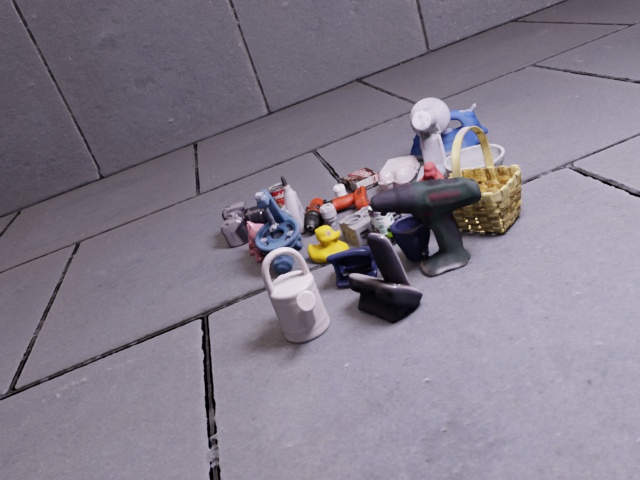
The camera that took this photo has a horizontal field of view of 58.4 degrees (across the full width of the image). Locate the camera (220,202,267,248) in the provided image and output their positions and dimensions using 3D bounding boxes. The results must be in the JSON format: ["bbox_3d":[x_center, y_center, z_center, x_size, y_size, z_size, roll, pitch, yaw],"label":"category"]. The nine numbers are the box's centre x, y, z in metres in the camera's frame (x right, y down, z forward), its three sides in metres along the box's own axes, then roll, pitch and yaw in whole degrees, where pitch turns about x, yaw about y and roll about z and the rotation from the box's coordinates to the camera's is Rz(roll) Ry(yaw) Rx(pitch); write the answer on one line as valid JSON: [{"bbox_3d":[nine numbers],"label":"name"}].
[{"bbox_3d":[-0.225,-0.063,1.747,0.136,0.101,0.143,-16,25,9],"label":"camera"}]

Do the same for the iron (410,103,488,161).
[{"bbox_3d":[0.390,-0.339,1.808,0.257,0.142,0.119,-8,27,24],"label":"iron"}]

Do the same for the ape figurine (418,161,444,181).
[{"bbox_3d":[0.308,-0.173,1.586,0.077,0.092,0.076,6,35,43],"label":"ape figurine"}]

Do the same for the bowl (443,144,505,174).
[{"bbox_3d":[0.426,-0.197,1.568,0.167,0.075,0.167,-16,25,8],"label":"bowl"}]

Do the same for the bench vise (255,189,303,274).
[{"bbox_3d":[-0.122,-0.044,1.486,0.121,0.220,0.207,-22,25,-4],"label":"bench vise"}]

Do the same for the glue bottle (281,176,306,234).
[{"bbox_3d":[-0.079,-0.105,1.637,0.037,0.173,0.078,-13,25,14],"label":"glue bottle"}]

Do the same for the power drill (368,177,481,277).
[{"bbox_3d":[0.235,-0.034,1.212,0.229,0.209,0.075,-20,25,0],"label":"power drill"}]

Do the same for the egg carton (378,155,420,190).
[{"bbox_3d":[0.239,-0.199,1.719,0.107,0.069,0.150,-7,28,27],"label":"egg carton"}]

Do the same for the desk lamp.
[{"bbox_3d":[0.326,-0.299,1.686,0.117,0.214,0.203,-9,27,22],"label":"desk lamp"}]

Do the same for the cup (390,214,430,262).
[{"bbox_3d":[0.213,0.006,1.284,0.091,0.095,0.117,-17,25,6],"label":"cup"}]

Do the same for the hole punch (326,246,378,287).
[{"bbox_3d":[0.075,0.045,1.312,0.108,0.091,0.101,-12,26,17],"label":"hole punch"}]

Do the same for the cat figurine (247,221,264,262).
[{"bbox_3d":[-0.171,-0.008,1.573,0.067,0.118,0.127,-28,26,-16],"label":"cat figurine"}]

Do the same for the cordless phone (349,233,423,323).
[{"bbox_3d":[0.115,0.058,1.141,0.147,0.185,0.094,9,38,47],"label":"cordless phone"}]

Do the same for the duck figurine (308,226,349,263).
[{"bbox_3d":[0.013,0.005,1.446,0.104,0.086,0.077,-11,26,19],"label":"duck figurine"}]

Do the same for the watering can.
[{"bbox_3d":[-0.050,0.105,1.157,0.172,0.194,0.101,8,37,46],"label":"watering can"}]
